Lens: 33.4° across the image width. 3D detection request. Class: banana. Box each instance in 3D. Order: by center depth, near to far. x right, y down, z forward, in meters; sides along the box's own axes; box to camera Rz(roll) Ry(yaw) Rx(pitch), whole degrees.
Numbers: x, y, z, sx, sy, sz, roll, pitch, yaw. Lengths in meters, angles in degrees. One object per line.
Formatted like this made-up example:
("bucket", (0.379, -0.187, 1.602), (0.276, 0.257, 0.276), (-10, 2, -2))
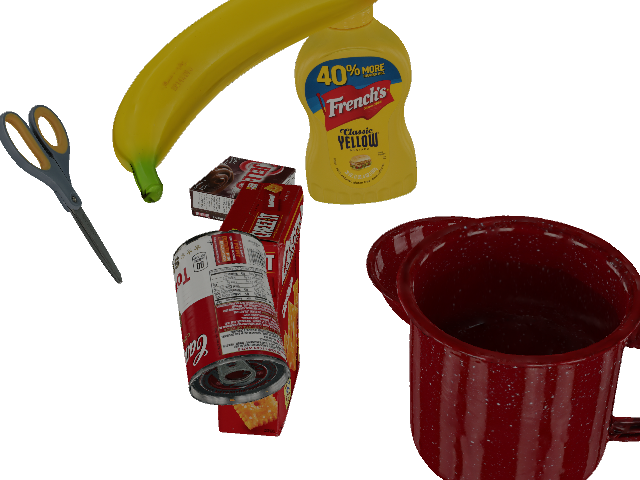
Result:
("banana", (-0.045, -0.093, 0.559), (0.070, 0.197, 0.037), (32, -27, 21))

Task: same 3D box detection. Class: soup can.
("soup can", (-0.062, 0.052, 0.729), (0.068, 0.102, 0.068), (-9, -31, -6))

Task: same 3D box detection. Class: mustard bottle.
("mustard bottle", (0.028, -0.124, 0.886), (0.096, 0.191, 0.058), (-4, 33, 4))

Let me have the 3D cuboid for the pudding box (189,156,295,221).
("pudding box", (-0.091, -0.059, 1.271), (0.090, 0.039, 0.113), (11, 31, 19))

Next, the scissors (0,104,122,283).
("scissors", (-0.251, -0.056, 1.083), (0.016, 0.201, 0.096), (-24, 28, 27))

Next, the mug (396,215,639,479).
("mug", (0.088, 0.050, 0.423), (0.117, 0.081, 0.093), (7, 36, 14))

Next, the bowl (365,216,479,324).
("bowl", (0.122, 0.042, 0.977), (0.162, 0.055, 0.162), (-1, 34, 1))

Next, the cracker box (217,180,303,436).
("cracker box", (-0.060, 0.066, 1.094), (0.072, 0.214, 0.164), (4, 23, 5))
